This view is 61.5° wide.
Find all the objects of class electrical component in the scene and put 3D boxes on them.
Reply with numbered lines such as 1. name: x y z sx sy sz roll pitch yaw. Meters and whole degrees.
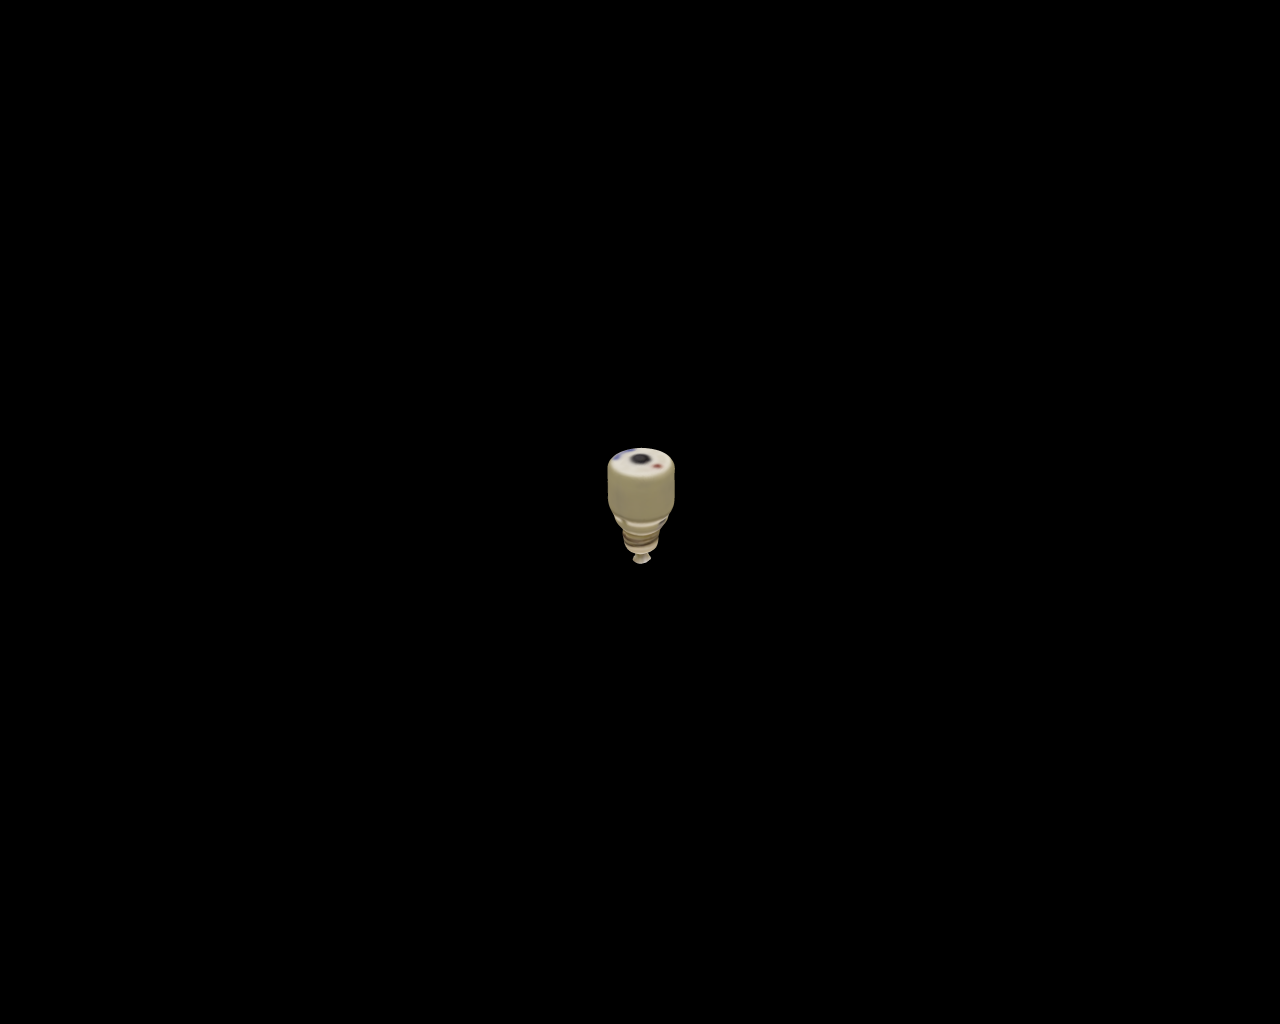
1. electrical component: 0.001 -0.003 0.650 0.040 0.078 0.040 0 32 0
